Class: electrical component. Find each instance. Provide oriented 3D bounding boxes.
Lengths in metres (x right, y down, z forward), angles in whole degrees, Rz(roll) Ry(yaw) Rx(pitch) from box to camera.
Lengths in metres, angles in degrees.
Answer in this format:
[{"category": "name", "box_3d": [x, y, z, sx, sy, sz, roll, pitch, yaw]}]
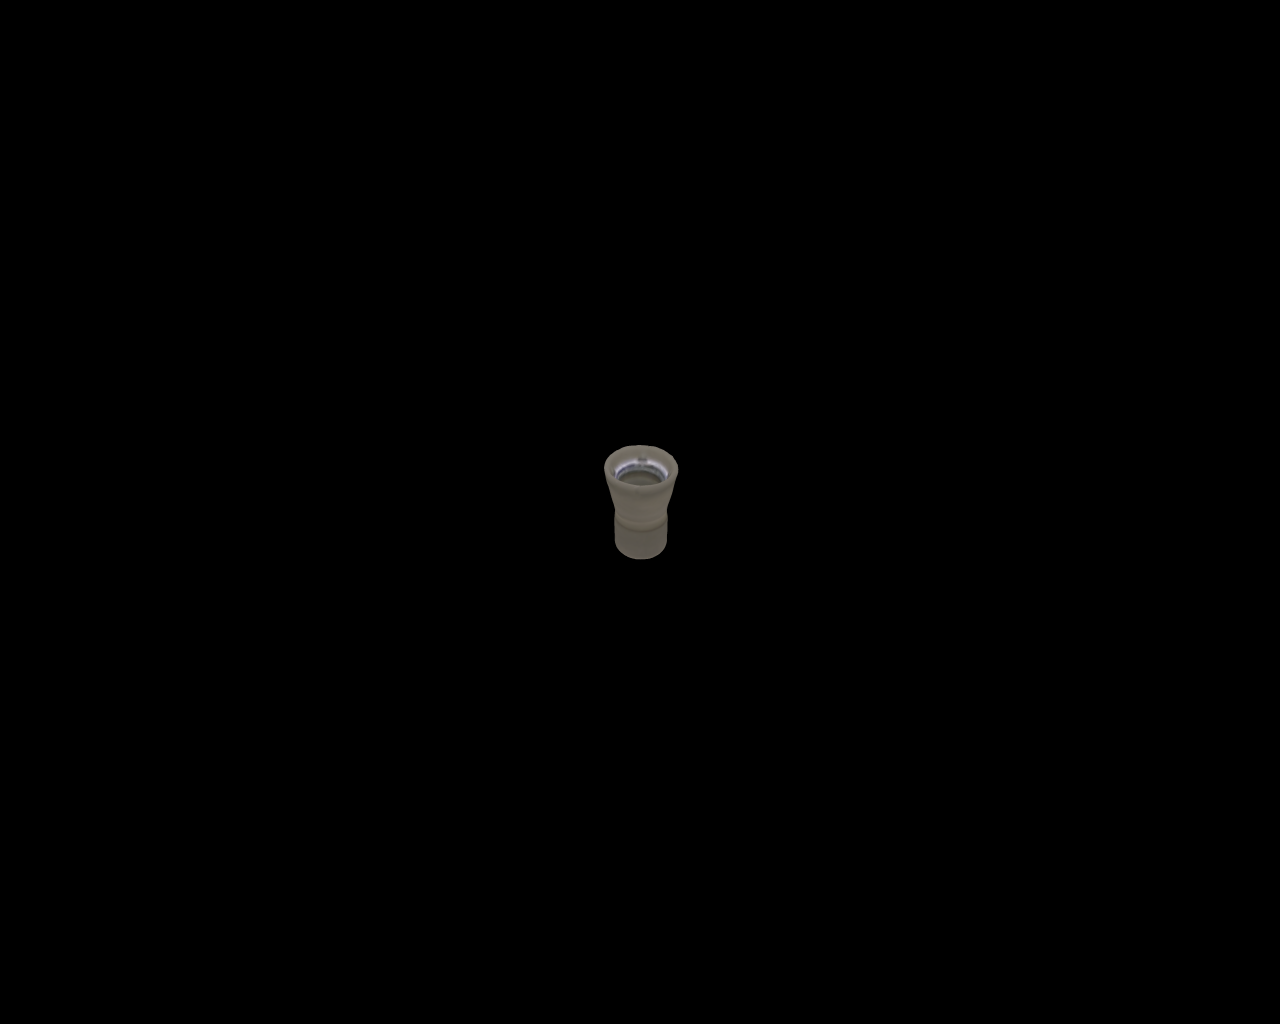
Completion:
[{"category": "electrical component", "box_3d": [0.001, -0.003, 0.650, 0.044, 0.065, 0.044, 0, 39, 0]}]
